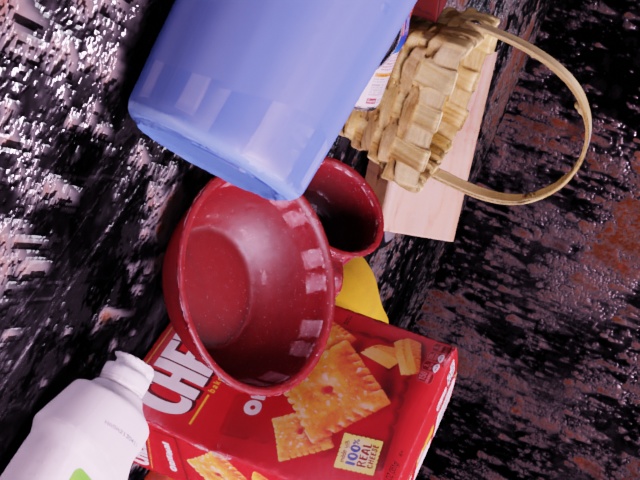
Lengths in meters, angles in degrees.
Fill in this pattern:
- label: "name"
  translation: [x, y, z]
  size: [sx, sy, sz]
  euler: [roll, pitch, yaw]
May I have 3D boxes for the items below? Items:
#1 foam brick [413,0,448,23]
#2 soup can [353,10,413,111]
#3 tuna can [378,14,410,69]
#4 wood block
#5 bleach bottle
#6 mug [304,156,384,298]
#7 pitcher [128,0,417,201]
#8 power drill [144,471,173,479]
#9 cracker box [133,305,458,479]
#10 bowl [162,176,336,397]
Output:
- label: "foam brick"
  translation: [0.078, -0.234, 0.925]
  size: [0.053, 0.078, 0.051]
  euler: [83, 32, -72]
- label: "soup can"
  translation: [0.032, -0.165, 0.873]
  size: [0.068, 0.068, 0.102]
  euler: [-41, 152, -66]
- label: "tuna can"
  translation: [0.022, -0.163, 0.784]
  size: [0.033, 0.086, 0.086]
  euler: [-42, 153, -69]
- label: "wood block"
  translation: [0.113, -0.114, 1.156]
  size: [0.091, 0.090, 0.206]
  euler: [-131, -129, -70]
- label: "bleach bottle"
  translation: [-0.165, 0.185, 0.632]
  size: [0.250, 0.068, 0.102]
  euler: [-64, 147, -23]
- label: "mug"
  translation: [-0.006, 0.001, 0.874]
  size: [0.082, 0.093, 0.117]
  euler: [-40, -129, 44]
- label: "pitcher"
  translation: [-0.012, -0.153, 0.583]
  size: [0.243, 0.149, 0.145]
  euler: [-63, -176, -5]
- label: "power drill"
  translation: [-0.066, 0.190, 0.886]
  size: [0.188, 0.057, 0.184]
  euler: [-23, -161, 38]
- label: "cracker box"
  translation: [-0.023, 0.119, 0.797]
  size: [0.072, 0.214, 0.164]
  euler: [93, 22, -45]
- label: "bowl"
  translation: [-0.059, 0.031, 0.754]
  size: [0.161, 0.055, 0.162]
  euler: [13, 73, -49]
